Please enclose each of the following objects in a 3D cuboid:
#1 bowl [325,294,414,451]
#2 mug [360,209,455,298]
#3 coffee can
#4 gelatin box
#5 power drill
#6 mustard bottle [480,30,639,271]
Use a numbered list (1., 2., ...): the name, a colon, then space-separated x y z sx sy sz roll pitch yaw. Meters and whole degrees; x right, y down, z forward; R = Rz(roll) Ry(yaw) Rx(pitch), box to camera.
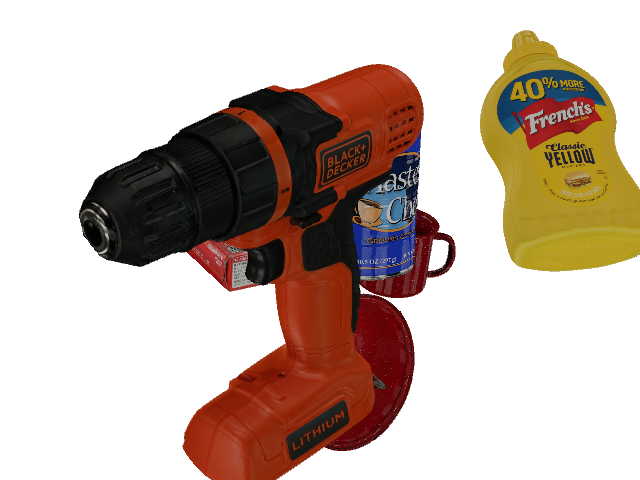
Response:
1. bowl: 0.014 0.124 1.057 0.162 0.162 0.055 0 -18 45
2. mug: 0.098 0.014 1.234 0.117 0.081 0.093 3 25 -6
3. coffee can: 0.036 -0.048 0.948 0.103 0.140 0.103 1 19 -1
4. gelatin box: -0.041 -0.001 0.724 0.089 0.030 0.073 -12 30 -28
5. power drill: -0.026 0.023 0.491 0.057 0.188 0.184 30 40 35
6. mustard bottle: 0.166 -0.073 0.765 0.096 0.191 0.058 -6 -31 -3
